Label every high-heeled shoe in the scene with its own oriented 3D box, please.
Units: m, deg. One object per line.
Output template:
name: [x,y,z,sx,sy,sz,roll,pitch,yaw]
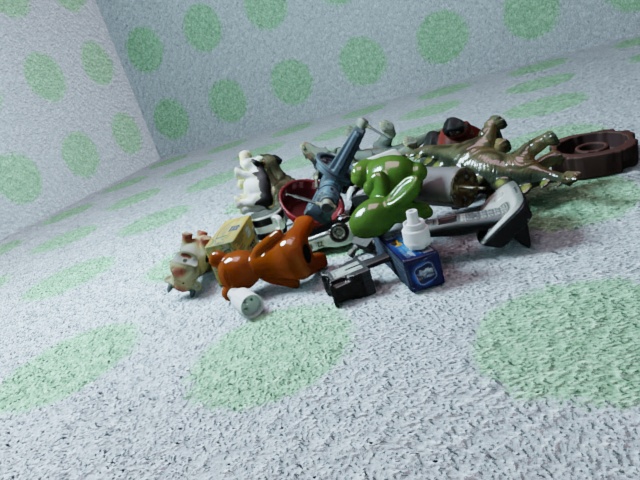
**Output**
high-heeled shoe: [0.129,-0.105,1.219,0.145,0.086,0.249,-49,10,-22]

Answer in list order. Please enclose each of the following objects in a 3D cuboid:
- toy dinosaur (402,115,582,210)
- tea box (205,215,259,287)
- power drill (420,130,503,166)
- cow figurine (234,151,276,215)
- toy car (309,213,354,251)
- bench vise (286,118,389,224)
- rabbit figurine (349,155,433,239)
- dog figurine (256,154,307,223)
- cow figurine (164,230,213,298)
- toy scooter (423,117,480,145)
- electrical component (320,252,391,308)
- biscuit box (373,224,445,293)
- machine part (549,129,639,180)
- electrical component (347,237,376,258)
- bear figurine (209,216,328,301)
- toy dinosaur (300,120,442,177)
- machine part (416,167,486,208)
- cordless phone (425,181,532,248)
toy dinosaur: [0.325,-0.158,1.113,0.198,0.105,0.472,-43,31,-9]
tea box: [-0.187,0.020,1.189,0.068,0.098,0.170,-13,18,11]
power drill: [0.378,-0.242,1.434,0.208,0.085,0.232,3,30,38]
cow figurine: [-0.155,-0.146,1.297,0.098,0.167,0.068,-5,-23,6]
toy car: [-0.002,-0.003,1.142,0.202,0.056,0.073,-19,17,18]
bench vise: [0.042,-0.159,1.204,0.129,0.240,0.224,31,25,2]
rabbit figurine: [0.124,-0.063,0.966,0.159,0.121,0.170,-3,42,39]
dog figurine: [-0.073,-0.142,1.388,0.172,0.190,0.121,-17,19,-2]
cow figurine: [-0.276,0.049,1.177,0.086,0.127,0.195,11,7,5]
toy scooter: [0.333,-0.231,1.277,0.135,0.075,0.184,12,-12,-10]
electrical component: [0.066,0.063,0.921,0.119,0.047,0.075,-21,20,-11]
biscuit box: [0.148,0.023,0.936,0.059,0.062,0.203,-19,20,-4]
machine part: [0.572,-0.179,1.127,0.179,0.056,0.179,-15,21,6]
electrical component: [0.095,0.000,1.062,0.094,0.021,0.063,-49,28,-11]
bear figurine: [-0.102,0.042,1.035,0.196,0.120,0.132,-15,15,24]
toy dinosaur: [0.150,-0.229,1.513,0.405,0.192,0.131,-3,62,-3]
machine part: [0.217,-0.104,1.043,0.079,0.079,0.243,-29,21,-28]
cordless phone: [0.263,-0.037,0.931,0.184,0.088,0.147,-6,22,14]
